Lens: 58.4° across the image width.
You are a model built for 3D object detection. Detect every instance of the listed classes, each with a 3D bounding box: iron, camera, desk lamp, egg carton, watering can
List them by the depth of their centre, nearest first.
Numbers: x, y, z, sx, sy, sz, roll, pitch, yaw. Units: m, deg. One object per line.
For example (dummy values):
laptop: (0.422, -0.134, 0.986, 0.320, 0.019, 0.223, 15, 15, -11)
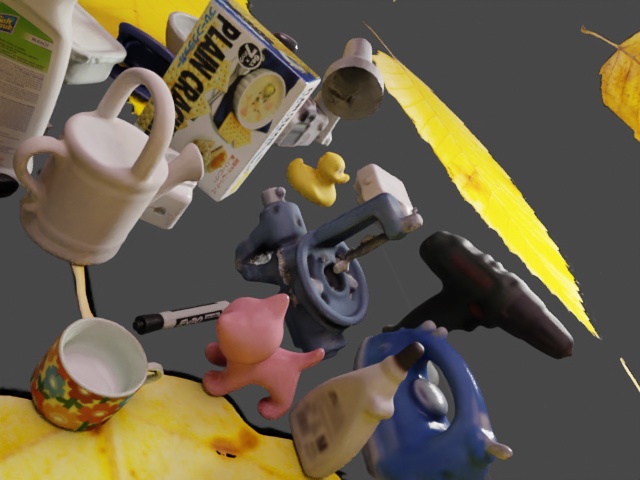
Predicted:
watering can: (-0.192, -0.076, 0.547, 0.101, 0.193, 0.173, 45, 27, 6)
iron: (0.122, 0.177, 0.660, 0.119, 0.141, 0.258, 25, 31, -31)
camera: (-0.066, -0.257, 1.090, 0.136, 0.100, 0.143, 50, 27, 14)
egg carton: (0.120, -0.084, 1.122, 0.107, 0.069, 0.150, 28, 30, -27)
desk lamp: (0.034, -0.302, 1.166, 0.118, 0.213, 0.203, 30, 29, -23)

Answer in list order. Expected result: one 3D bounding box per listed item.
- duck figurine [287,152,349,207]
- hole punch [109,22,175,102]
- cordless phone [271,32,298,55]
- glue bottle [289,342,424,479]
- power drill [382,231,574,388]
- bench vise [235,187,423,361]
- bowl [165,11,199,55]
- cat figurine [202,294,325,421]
duck figurine: (0.002, -0.116, 0.991, 0.105, 0.086, 0.077, 31, 28, -21)
hole punch: (-0.261, -0.276, 0.864, 0.109, 0.091, 0.101, 34, 28, -17)
cordless phone: (-0.134, -0.280, 0.936, 0.148, 0.184, 0.094, 18, 35, -39)
glue bottle: (0.038, 0.153, 0.546, 0.037, 0.173, 0.078, 20, 34, -38)
power drill: (0.190, 0.111, 0.774, 0.076, 0.208, 0.229, 1, 48, -53)
bench vise: (0.001, 0.005, 0.661, 0.207, 0.219, 0.122, 46, 27, 7)
bowl: (-0.210, -0.325, 1.023, 0.168, 0.074, 0.167, 32, 28, -20)
cat figurine: (-0.056, 0.103, 0.554, 0.128, 0.117, 0.067, 29, 29, -25)
